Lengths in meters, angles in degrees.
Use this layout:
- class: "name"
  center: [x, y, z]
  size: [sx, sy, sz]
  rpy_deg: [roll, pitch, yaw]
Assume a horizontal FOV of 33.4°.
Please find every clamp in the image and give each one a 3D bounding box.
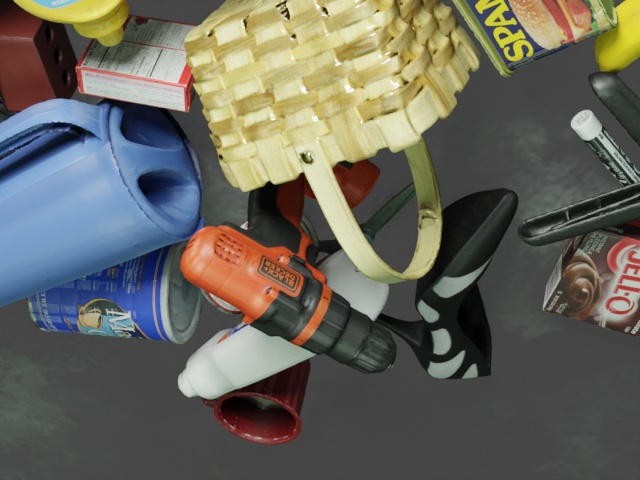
- class: "clamp"
  center: [0.265, -0.039, 0.820]
  size: [0.209, 0.036, 0.165]
  rpy_deg: [13, 134, -12]

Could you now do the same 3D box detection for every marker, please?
- class: "marker"
  center: [0.239, -0.057, 0.844]
  size: [0.020, 0.020, 0.121]
  rpy_deg: [-25, 125, 36]

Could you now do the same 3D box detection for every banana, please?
- class: "banana"
  center: [0.264, -0.157, 0.717]
  size: [0.198, 0.037, 0.069]
  rpy_deg: [-18, 153, 35]

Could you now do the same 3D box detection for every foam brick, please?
- class: "foam brick"
  center: [-0.233, -0.148, 0.859]
  size: [0.051, 0.053, 0.078]
  rpy_deg: [3, 138, 13]

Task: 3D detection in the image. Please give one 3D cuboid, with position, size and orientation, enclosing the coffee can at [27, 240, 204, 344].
- class: "coffee can"
  center: [-0.192, 0.042, 1.016]
  size: [0.140, 0.102, 0.103]
  rpy_deg: [3, 137, 13]

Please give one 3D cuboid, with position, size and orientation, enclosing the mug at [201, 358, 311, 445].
- class: "mug"
  center: [-0.068, 0.154, 1.118]
  size: [0.117, 0.081, 0.093]
  rpy_deg: [0, 136, 17]

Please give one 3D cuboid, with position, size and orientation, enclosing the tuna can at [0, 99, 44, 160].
- class: "tuna can"
  center: [-0.293, -0.086, 0.958]
  size: [0.086, 0.033, 0.086]
  rpy_deg: [9, 138, 7]

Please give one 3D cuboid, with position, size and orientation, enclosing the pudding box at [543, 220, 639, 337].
- class: "pudding box"
  center: [0.253, 0.027, 0.915]
  size: [0.090, 0.039, 0.114]
  rpy_deg: [16, 138, -1]

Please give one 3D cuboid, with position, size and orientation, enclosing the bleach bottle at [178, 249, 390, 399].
- class: "bleach bottle"
  center: [-0.052, 0.095, 1.001]
  size: [0.251, 0.102, 0.068]
  rpy_deg: [-33, 97, 36]

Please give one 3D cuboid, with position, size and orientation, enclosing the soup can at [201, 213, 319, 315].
- class: "soup can"
  center: [-0.057, 0.018, 0.976]
  size: [0.068, 0.068, 0.102]
  rpy_deg: [36, 134, -22]

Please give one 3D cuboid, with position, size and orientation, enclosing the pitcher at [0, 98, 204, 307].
- class: "pitcher"
  center: [-0.232, -0.028, 0.897]
  size: [0.243, 0.144, 0.149]
  rpy_deg: [-22, 101, 22]

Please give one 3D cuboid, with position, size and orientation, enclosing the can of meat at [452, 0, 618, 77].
- class: "can of meat"
  center: [0.142, -0.171, 0.720]
  size: [0.084, 0.057, 0.102]
  rpy_deg: [-20, 128, 30]

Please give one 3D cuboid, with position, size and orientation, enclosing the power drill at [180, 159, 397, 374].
- class: "power drill"
  center: [-0.006, 0.001, 0.853]
  size: [0.184, 0.187, 0.057]
  rpy_deg: [31, 135, -16]

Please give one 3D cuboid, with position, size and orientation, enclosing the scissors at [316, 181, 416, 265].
- class: "scissors"
  center: [0.048, 0.009, 0.975]
  size: [0.202, 0.016, 0.096]
  rpy_deg: [-27, 125, 37]

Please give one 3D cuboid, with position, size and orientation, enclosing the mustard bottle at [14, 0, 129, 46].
- class: "mustard bottle"
  center: [-0.168, -0.197, 0.686]
  size: [0.096, 0.058, 0.191]
  rpy_deg: [-27, 144, -5]

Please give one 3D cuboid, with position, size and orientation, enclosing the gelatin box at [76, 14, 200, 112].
- class: "gelatin box"
  center: [-0.134, -0.138, 0.824]
  size: [0.089, 0.073, 0.030]
  rpy_deg: [10, 139, 6]
